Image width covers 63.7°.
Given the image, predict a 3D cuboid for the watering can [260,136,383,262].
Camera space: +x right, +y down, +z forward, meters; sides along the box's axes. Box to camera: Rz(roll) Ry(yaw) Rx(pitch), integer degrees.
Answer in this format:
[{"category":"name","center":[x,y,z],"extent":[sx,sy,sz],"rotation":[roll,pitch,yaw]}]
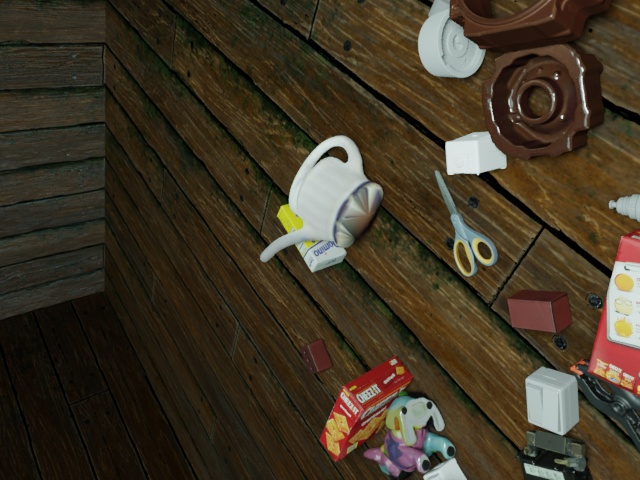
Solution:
[{"category":"watering can","center":[0.003,-0.057,1.130],"extent":[0.227,0.103,0.345],"rotation":[37,103,38]}]
